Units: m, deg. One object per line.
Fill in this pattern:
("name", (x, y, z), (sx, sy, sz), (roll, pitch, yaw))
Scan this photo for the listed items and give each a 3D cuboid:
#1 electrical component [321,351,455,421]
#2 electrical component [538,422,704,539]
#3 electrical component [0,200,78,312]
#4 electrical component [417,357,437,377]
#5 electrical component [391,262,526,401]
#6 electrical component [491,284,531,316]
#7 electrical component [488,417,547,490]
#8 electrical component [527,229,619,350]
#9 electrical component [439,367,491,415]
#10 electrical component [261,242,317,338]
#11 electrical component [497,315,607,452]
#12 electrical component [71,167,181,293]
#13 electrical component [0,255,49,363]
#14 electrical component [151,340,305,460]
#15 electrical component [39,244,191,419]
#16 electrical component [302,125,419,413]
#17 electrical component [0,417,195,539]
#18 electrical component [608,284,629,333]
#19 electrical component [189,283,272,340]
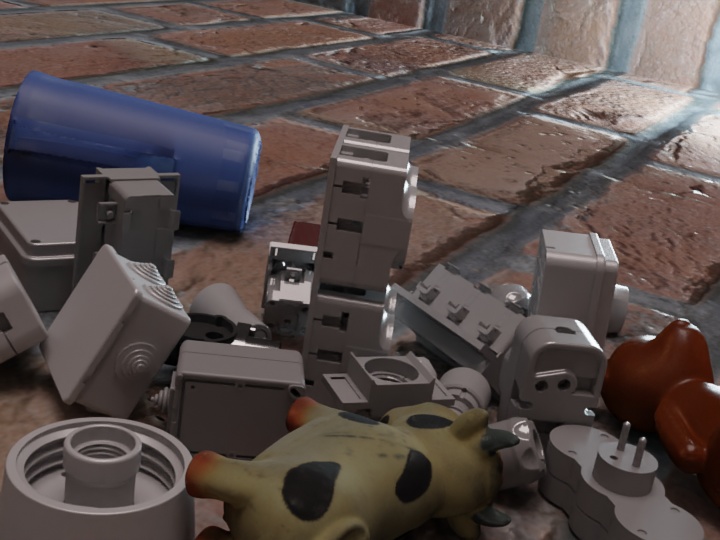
("electrical component", (0.017, 0.092, 0.722), (0.081, 0.063, 0.042), (1, 22, -21))
("electrical component", (0.162, 0.131, 0.664), (0.052, 0.073, 0.138), (2, 21, -19))
("electrical component", (-0.257, -0.015, 0.901), (0.078, 0.057, 0.113), (-4, 24, -32))
("electrical component", (0.035, 0.088, 0.784), (0.035, 0.035, 0.061), (13, 23, 11))
("electrical component", (0.088, 0.046, 0.859), (0.078, 0.063, 0.121), (45, -6, -39))
("electrical component", (0.134, 0.032, 0.966), (0.043, 0.043, 0.062), (6, 18, -9))
("electrical component", (0.086, 0.122, 0.697), (0.062, 0.043, 0.043), (-18, 14, 17))
("electrical component", (0.172, 0.030, 0.887), (0.057, 0.113, 0.078), (7, 20, 3))
("electrical component", (0.068, 0.099, 0.760), (0.040, 0.040, 0.078), (14, 21, 12))
("electrical component", (-0.057, 0.017, 0.881), (0.042, 0.081, 0.063), (6, 49, -7))
("electrical component", (0.131, 0.083, 0.750), (0.054, 0.095, 0.059), (6, 20, -8))
("electrical component", (-0.178, -0.012, 0.835), (0.079, 0.121, 0.063), (-5, 27, -34))
("electrical component", (-0.259, 0.031, 0.747), (0.059, 0.053, 0.095), (-29, 19, -15))
("electrical component", (-0.087, 0.084, 0.700), (0.096, 0.061, 0.061), (6, 20, -8))
("electrical component", (-0.166, 0.043, 0.728), (0.048, 0.099, 0.100), (31, 5, -34))
("electrical component", (0.000, 0.000, 0.784), (0.060, 0.186, 0.105), (9, 20, 1))
("electrical component", (-0.141, 0.119, 0.582), (0.108, 0.060, 0.108), (8, 20, -3))
("electrical component", (0.205, 0.036, 0.985), (0.077, 0.043, 0.079), (11, 20, 3))
("electrical component", (-0.099, 0.044, 0.838), (0.044, 0.044, 0.065), (-7, 30, -38))
